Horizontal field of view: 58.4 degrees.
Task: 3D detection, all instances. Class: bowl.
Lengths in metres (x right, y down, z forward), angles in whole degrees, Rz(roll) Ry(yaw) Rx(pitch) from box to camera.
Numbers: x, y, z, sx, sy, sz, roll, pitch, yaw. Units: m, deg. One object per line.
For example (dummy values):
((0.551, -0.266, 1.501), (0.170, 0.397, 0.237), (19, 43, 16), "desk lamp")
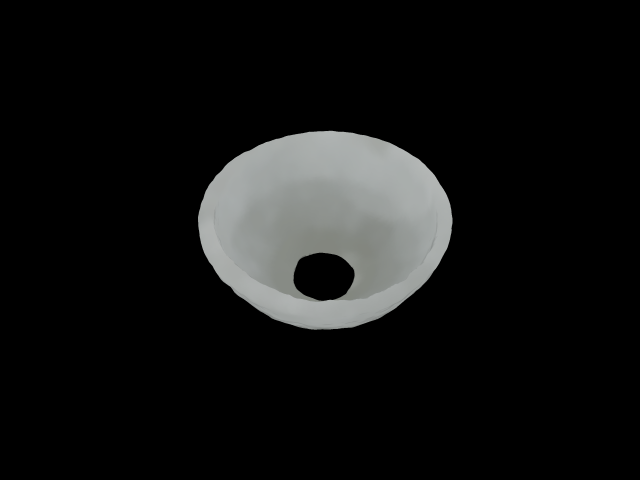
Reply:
((0.004, 0.001, 0.400), (0.167, 0.075, 0.167), (0, 47, 0), "bowl")
